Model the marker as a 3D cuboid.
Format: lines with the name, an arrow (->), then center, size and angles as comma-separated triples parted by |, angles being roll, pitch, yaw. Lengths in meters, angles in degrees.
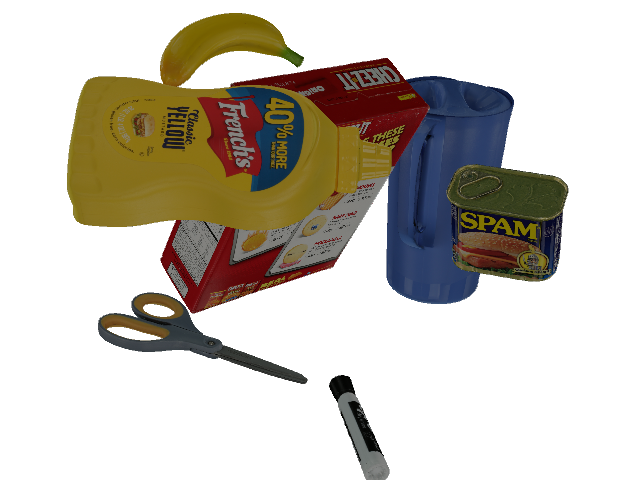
marker -> 0.028, 0.142, 0.826 | 0.020, 0.020, 0.121 | 0, 27, -14

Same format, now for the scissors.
scissors -> -0.106, 0.088, 1.001 | 0.202, 0.016, 0.096 | 10, 29, 3

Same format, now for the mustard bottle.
mustard bottle -> -0.052, -0.052, 0.653 | 0.191, 0.096, 0.058 | 3, -35, -2

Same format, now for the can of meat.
can of meat -> 0.166, -0.014, 0.953 | 0.102, 0.084, 0.057 | 10, 46, 19

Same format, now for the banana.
banana -> -0.095, -0.189, 1.036 | 0.070, 0.037, 0.197 | 44, 38, 20

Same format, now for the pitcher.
pitcher -> 0.131, -0.051, 1.192 | 0.149, 0.243, 0.145 | -6, 28, -17

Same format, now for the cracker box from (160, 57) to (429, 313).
cracker box -> -0.028, -0.046, 0.892 | 0.163, 0.072, 0.214 | -17, -31, -37
